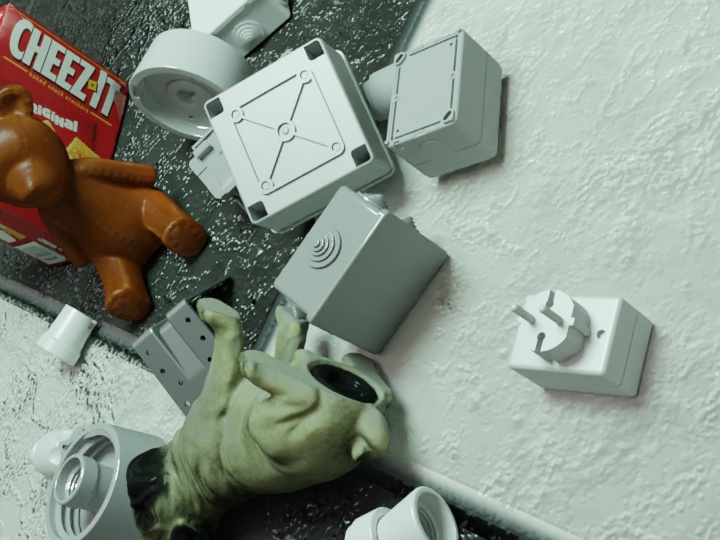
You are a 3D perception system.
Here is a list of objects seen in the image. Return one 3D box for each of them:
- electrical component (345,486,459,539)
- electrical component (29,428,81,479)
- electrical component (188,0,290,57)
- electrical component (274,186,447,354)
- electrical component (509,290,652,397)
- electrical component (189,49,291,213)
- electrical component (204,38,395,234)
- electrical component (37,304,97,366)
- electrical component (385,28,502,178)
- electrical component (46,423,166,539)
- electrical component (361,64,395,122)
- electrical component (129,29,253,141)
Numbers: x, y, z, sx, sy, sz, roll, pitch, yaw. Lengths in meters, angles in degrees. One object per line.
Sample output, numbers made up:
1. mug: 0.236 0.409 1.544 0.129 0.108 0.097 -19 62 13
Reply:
1. electrical component: 0.025 0.161 0.647 0.055 0.045 0.045 -33 47 27
2. electrical component: -0.263 0.160 0.931 0.062 0.043 0.043 -12 58 41
3. electrical component: -0.117 -0.256 1.041 0.100 0.048 0.099 -35 46 24
4. electrical component: 0.000 0.000 0.731 0.048 0.100 0.099 37 94 36
5. electrical component: 0.115 0.036 0.611 0.066 0.077 0.047 0 66 45
6. electrical component: -0.080 -0.113 0.896 0.121 0.063 0.078 -42 84 17
7. electrical component: -0.046 -0.100 0.812 0.109 0.056 0.108 -27 77 15
8. electrical component: -0.273 0.060 1.007 0.040 0.040 0.046 19 75 49
9. electrical component: 0.064 -0.122 0.771 0.062 0.061 0.096 -16 56 38
10. electrical component: -0.204 0.172 0.846 0.108 0.060 0.108 -29 47 35
11. electrical component: 0.019 -0.135 0.839 0.078 0.040 0.040 -19 54 36
12. electrical component: -0.149 -0.173 0.980 0.108 0.108 0.060 -10 54 41
